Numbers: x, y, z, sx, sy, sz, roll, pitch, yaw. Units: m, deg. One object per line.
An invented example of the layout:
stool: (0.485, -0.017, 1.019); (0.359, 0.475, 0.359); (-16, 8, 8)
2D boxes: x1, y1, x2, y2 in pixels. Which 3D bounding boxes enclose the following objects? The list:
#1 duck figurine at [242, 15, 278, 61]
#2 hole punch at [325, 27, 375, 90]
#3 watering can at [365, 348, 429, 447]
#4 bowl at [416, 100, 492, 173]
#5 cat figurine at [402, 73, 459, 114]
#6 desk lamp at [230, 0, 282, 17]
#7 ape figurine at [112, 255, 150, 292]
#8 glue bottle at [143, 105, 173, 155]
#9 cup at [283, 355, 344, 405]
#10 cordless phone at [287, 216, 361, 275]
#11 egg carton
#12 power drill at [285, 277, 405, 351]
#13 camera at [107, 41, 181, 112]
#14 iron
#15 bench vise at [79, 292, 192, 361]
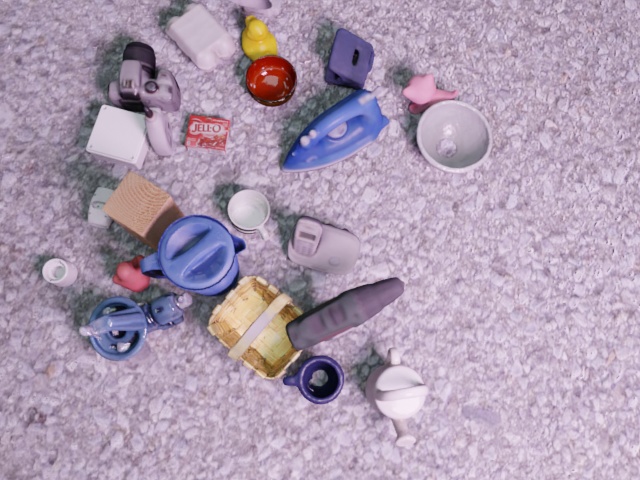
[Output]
duck figurine: (-0.135, -0.450, 1.272); (0.077, 0.086, 0.104); (-27, 81, -8)
hole punch: (0.069, -0.403, 1.274); (0.101, 0.091, 0.109); (13, 78, -1)
watering can: (0.152, 0.296, 1.086); (0.101, 0.194, 0.173); (-26, 81, -8)
bowl: (0.286, -0.217, 1.259); (0.167, 0.074, 0.167); (1, 79, -4)
cat figurine: (0.241, -0.323, 1.256); (0.128, 0.117, 0.067); (8, 78, -2)
desk lamp: (-0.138, -0.573, 1.232); (0.118, 0.213, 0.203); (14, 78, -1)
ape figurine: (-0.381, 0.066, 1.148); (0.078, 0.092, 0.076); (-20, 80, -7)
glue bottle: (-0.335, -0.235, 1.171); (0.037, 0.173, 0.078); (-4, 79, -4)
cup: (-0.014, 0.275, 1.129); (0.118, 0.095, 0.092); (-3, 79, -4)
cordless phone: (0.010, 0.004, 1.140); (0.147, 0.185, 0.094); (12, 78, -1)
egg carton: (-0.263, -0.450, 1.272); (0.107, 0.069, 0.150); (-42, 84, -10)
power drill: (0.043, 0.141, 1.102); (0.230, 0.208, 0.075); (-26, 81, -8)
camera: (-0.376, -0.355, 1.229); (0.143, 0.101, 0.137); (1, 78, -3)
iron: (0.026, -0.235, 1.211); (0.258, 0.141, 0.118); (-35, 83, -10)
bench vise: (-0.353, 0.140, 1.070); (0.207, 0.219, 0.121); (-42, 84, -10)
